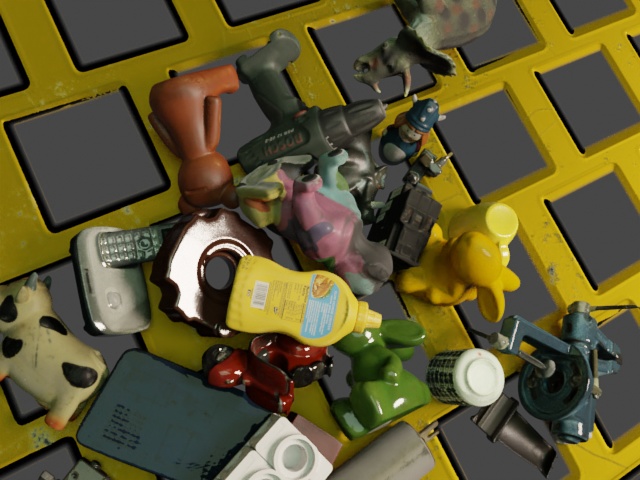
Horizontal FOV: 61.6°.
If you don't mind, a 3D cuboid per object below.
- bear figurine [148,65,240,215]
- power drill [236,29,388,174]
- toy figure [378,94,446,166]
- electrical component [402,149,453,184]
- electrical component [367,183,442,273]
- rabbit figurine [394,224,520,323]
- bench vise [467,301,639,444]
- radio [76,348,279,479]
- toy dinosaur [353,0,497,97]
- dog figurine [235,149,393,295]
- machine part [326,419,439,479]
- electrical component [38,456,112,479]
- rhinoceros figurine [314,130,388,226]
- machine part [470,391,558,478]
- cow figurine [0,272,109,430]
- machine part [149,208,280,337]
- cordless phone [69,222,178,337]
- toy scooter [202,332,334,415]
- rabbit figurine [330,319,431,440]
[{"bbox_3d":[-0.167,-0.142,0.785,0.132,0.120,0.195,-50,123,-59],"label":"bear figurine"},{"bbox_3d":[-0.033,-0.206,0.800,0.232,0.086,0.207,-28,74,19],"label":"power drill"},{"bbox_3d":[0.137,-0.163,0.827,0.064,0.154,0.058,7,72,-13],"label":"toy figure"},{"bbox_3d":[0.170,-0.113,0.856,0.045,0.102,0.078,34,93,4],"label":"electrical component"},{"bbox_3d":[0.122,-0.019,0.805,0.058,0.115,0.134,28,74,-14],"label":"electrical component"},{"bbox_3d":[0.206,0.048,0.780,0.162,0.173,0.122,39,67,3],"label":"rabbit figurine"},{"bbox_3d":[0.346,0.169,0.795,0.240,0.129,0.223,28,75,-21],"label":"bench vise"},{"bbox_3d":[-0.175,0.237,0.696,0.229,0.073,0.131,24,71,-8],"label":"radio"},{"bbox_3d":[0.231,-0.397,0.935,0.405,0.131,0.192,-36,98,-23],"label":"toy dinosaur"},{"bbox_3d":[-0.002,-0.002,0.744,0.108,0.192,0.219,-50,129,-48],"label":"dog figurine"},{"bbox_3d":[0.069,0.324,0.726,0.243,0.079,0.079,-31,85,-19],"label":"machine part"},{"bbox_3d":[-0.301,0.307,0.673,0.094,0.021,0.063,36,71,-1],"label":"electrical component"},{"bbox_3d":[0.051,-0.114,0.843,0.112,0.073,0.190,3,73,-23],"label":"rhinoceros figurine"},{"bbox_3d":[0.297,0.290,0.809,0.139,0.039,0.084,44,66,2],"label":"machine part"},{"bbox_3d":[-0.352,0.127,0.676,0.195,0.085,0.127,39,77,2],"label":"cow figurine"},{"bbox_3d":[-0.136,0.044,0.729,0.179,0.056,0.179,6,80,-37],"label":"machine part"},{"bbox_3d":[-0.231,0.047,0.729,0.184,0.089,0.146,-11,78,-22],"label":"cordless phone"},{"bbox_3d":[-0.048,0.166,0.691,0.184,0.135,0.075,-9,113,-38],"label":"toy scooter"},{"bbox_3d":[0.077,0.165,0.753,0.159,0.121,0.170,-18,66,-20],"label":"rabbit figurine"}]
